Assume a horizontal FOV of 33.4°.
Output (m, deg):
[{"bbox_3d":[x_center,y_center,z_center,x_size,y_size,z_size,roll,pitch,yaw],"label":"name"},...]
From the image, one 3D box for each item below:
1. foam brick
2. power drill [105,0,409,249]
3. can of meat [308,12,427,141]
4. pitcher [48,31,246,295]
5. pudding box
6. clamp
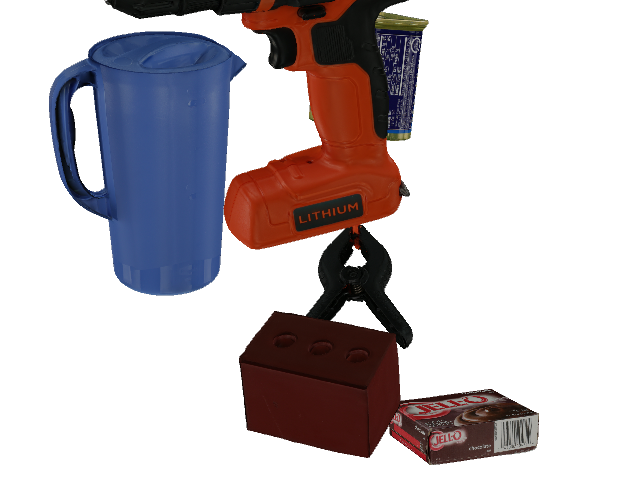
[{"bbox_3d":[0.001,0.080,0.603,0.078,0.051,0.053,9,31,20],"label":"foam brick"},{"bbox_3d":[-0.020,-0.089,0.578,0.184,0.188,0.057,-13,38,-17],"label":"power drill"},{"bbox_3d":[0.031,-0.122,0.770,0.057,0.084,0.102,-1,16,-22],"label":"can of meat"},{"bbox_3d":[-0.161,-0.071,1.031,0.149,0.243,0.144,10,27,15],"label":"pitcher"},{"bbox_3d":[0.130,0.170,0.984,0.113,0.039,0.090,-2,9,-20],"label":"pudding box"},{"bbox_3d":[0.045,0.051,1.123,0.120,0.171,0.039,8,-40,8],"label":"clamp"}]
